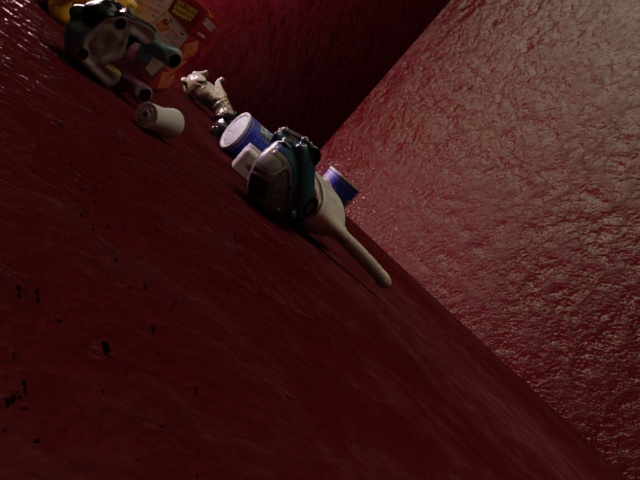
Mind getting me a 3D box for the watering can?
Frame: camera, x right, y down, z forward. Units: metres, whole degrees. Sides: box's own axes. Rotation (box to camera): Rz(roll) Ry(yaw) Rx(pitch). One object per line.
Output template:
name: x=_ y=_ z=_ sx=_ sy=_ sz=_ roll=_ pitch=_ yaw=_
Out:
watering can: x=0.003 y=-0.050 z=1.001 sx=0.352 sy=0.104 sz=0.222 roll=47 pitch=6 yaw=26
